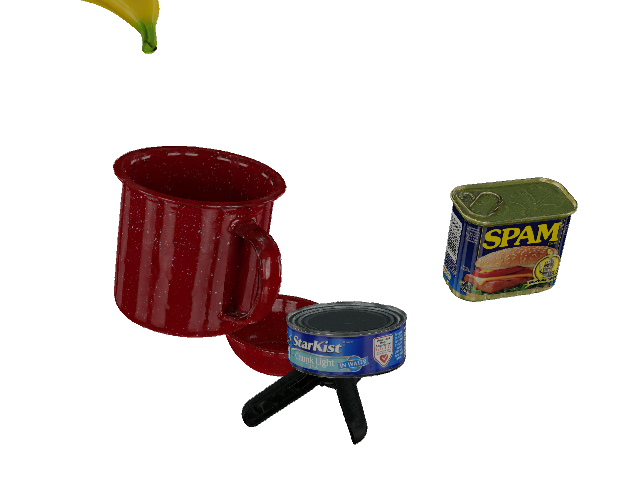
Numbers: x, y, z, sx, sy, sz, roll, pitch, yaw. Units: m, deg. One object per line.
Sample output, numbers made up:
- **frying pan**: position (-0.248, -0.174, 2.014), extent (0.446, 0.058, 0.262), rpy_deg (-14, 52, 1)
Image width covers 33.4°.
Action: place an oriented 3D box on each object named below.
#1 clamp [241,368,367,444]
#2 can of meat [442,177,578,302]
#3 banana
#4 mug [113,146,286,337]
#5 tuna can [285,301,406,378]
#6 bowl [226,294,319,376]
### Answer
- **clamp**: position (0.015, 0.127, 1.014), extent (0.120, 0.039, 0.171), rpy_deg (16, 45, 25)
- **can of meat**: position (0.156, 0.000, 0.897), extent (0.102, 0.084, 0.057), rpy_deg (-6, 36, -15)
- **banana**: position (-0.198, -0.193, 0.807), extent (0.198, 0.069, 0.037), rpy_deg (16, -37, 19)
- **mug**: position (-0.062, 0.005, 0.581), extent (0.093, 0.081, 0.117), rpy_deg (-13, 30, -43)
- **tuna can**: position (0.018, 0.070, 0.758), extent (0.086, 0.034, 0.086), rpy_deg (-1, 11, 0)
- **bowl**: position (-0.052, 0.127, 1.360), extent (0.162, 0.055, 0.162), rpy_deg (5, 23, -2)
